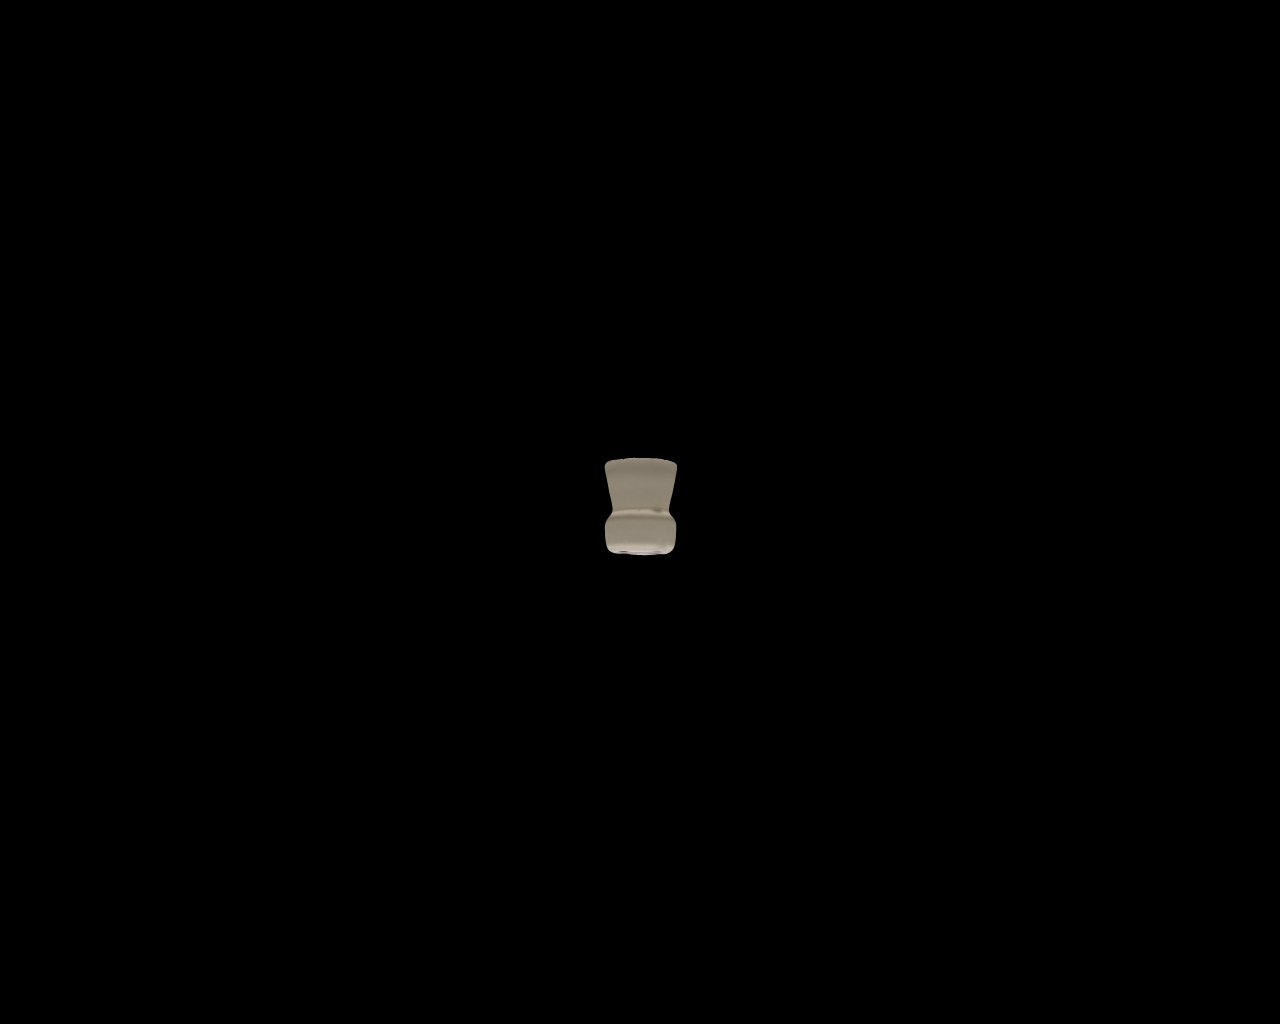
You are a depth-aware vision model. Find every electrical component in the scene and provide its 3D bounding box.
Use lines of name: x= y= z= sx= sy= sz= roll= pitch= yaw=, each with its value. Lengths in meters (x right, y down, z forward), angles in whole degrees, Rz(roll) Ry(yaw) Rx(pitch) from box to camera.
electrical component: x=0.001 y=-0.003 z=0.650 sx=0.045 sy=0.055 sz=0.045 roll=0 pitch=-6 yaw=0
